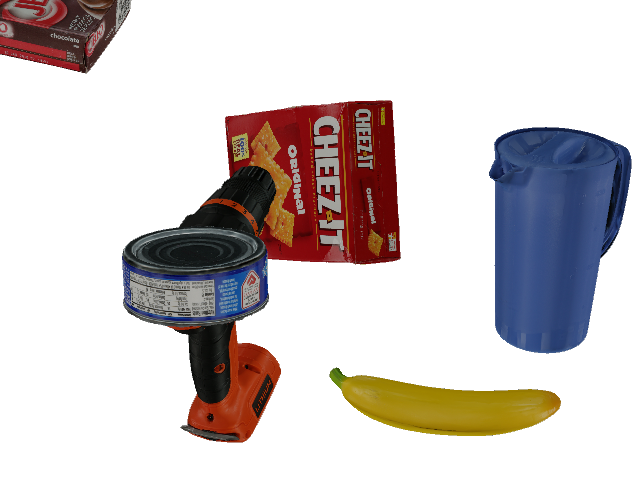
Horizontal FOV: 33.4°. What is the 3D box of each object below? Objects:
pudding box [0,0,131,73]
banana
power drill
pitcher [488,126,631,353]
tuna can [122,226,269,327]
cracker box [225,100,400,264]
[{"bbox_3d":[-0.202,-0.177,0.818,0.090,0.039,0.113,13,37,2],"label":"pudding box"},{"bbox_3d":[0.104,0.133,0.885,0.198,0.037,0.069,8,30,3],"label":"banana"},{"bbox_3d":[-0.074,0.053,0.860,0.057,0.188,0.184,7,37,19],"label":"power drill"},{"bbox_3d":[0.268,-0.001,1.216,0.149,0.243,0.144,6,27,15],"label":"pitcher"},{"bbox_3d":[-0.073,0.019,0.625,0.086,0.034,0.086,0,18,0],"label":"tuna can"},{"bbox_3d":[-0.014,-0.060,1.142,0.071,0.164,0.214,-7,6,-38],"label":"cracker box"}]
